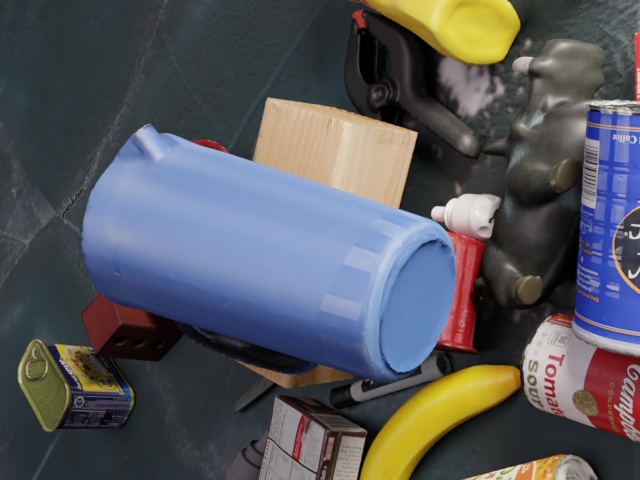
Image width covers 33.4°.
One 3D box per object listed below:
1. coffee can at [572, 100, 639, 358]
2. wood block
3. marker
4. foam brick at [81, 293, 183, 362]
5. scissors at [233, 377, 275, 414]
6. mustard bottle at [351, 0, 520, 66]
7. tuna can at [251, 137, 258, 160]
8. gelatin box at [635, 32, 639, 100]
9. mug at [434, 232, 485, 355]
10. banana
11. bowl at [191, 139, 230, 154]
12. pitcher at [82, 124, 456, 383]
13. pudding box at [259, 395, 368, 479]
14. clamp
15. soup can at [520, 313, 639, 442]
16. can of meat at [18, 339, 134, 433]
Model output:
[{"bbox_3d":[0.206,-0.010,0.632,0.103,0.102,0.140,12,105,46],"label":"coffee can"},{"bbox_3d":[-0.006,0.001,0.843,0.091,0.090,0.206,23,105,38],"label":"wood block"},{"bbox_3d":[0.052,0.114,0.847,0.121,0.020,0.020,-25,65,40],"label":"marker"},{"bbox_3d":[-0.185,0.082,1.054,0.053,0.078,0.051,-46,51,30],"label":"foam brick"},{"bbox_3d":[-0.020,0.078,0.929,0.202,0.016,0.096,-28,66,38],"label":"scissors"},{"bbox_3d":[0.062,-0.200,0.841,0.192,0.096,0.058,41,112,42],"label":"mustard bottle"},{"bbox_3d":[-0.023,-0.070,0.949,0.086,0.033,0.086,-11,75,44],"label":"tuna can"},{"bbox_3d":[0.248,-0.105,0.682,0.089,0.030,0.073,-8,76,44],"label":"gelatin box"},{"bbox_3d":[0.075,0.038,0.800,0.117,0.093,0.081,150,131,-79],"label":"mug"},{"bbox_3d":[0.077,0.157,0.805,0.070,0.037,0.198,38,112,21],"label":"banana"},{"bbox_3d":[-0.103,-0.010,1.003,0.162,0.055,0.162,-11,75,44],"label":"bowl"},{"bbox_3d":[-0.033,0.021,0.736,0.243,0.149,0.145,17,86,33],"label":"pitcher"},{"bbox_3d":[-0.010,0.182,0.865,0.114,0.039,0.090,-165,86,-67],"label":"pudding box"},{"bbox_3d":[0.068,-0.114,0.862,0.120,0.039,0.171,-18,76,35],"label":"clamp"},{"bbox_3d":[0.188,0.089,0.679,0.102,0.068,0.068,13,92,46],"label":"soup can"},{"bbox_3d":[-0.252,0.151,1.104,0.102,0.083,0.057,46,115,40],"label":"can of meat"}]
